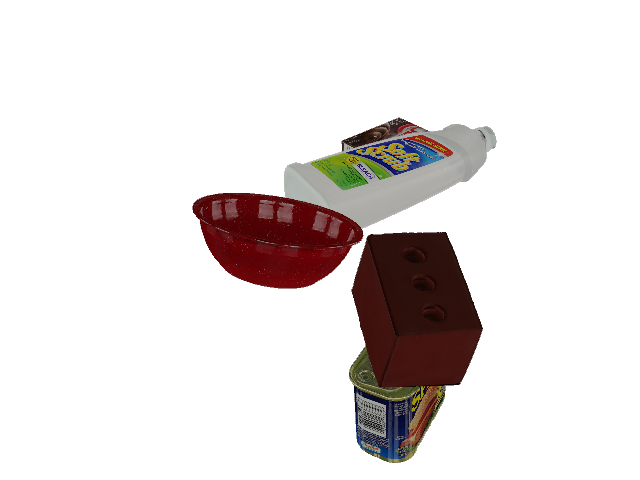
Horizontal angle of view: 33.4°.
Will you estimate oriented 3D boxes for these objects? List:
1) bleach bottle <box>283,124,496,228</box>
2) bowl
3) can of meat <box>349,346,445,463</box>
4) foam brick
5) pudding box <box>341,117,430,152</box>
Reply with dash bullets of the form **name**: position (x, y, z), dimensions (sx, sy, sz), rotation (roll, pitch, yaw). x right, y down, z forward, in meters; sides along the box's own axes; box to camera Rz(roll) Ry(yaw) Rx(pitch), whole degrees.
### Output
- **bleach bottle**: position (0.089, -0.082, 1.219), dimensions (0.250, 0.068, 0.103), rotation (-23, 44, -24)
- **bowl**: position (-0.044, 0.004, 1.002), dimensions (0.162, 0.055, 0.162), rotation (9, 17, -3)
- **can of meat**: position (0.067, 0.119, 0.879), dimensions (0.057, 0.084, 0.102), rotation (17, 44, 23)
- **foam brick**: position (0.055, 0.041, 0.630), dimensions (0.053, 0.078, 0.051), rotation (-2, -42, -16)
- **pudding box**: position (0.098, -0.121, 1.437), dimensions (0.113, 0.039, 0.090), rotation (-27, 39, -32)
